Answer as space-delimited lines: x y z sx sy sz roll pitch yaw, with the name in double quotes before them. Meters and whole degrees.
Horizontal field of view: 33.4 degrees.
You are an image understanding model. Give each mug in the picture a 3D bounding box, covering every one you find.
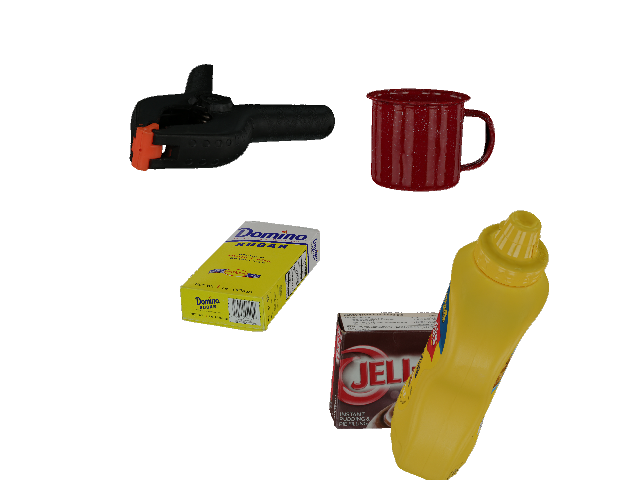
"mug" 0.099 -0.091 0.968 0.117 0.081 0.093 1 15 2

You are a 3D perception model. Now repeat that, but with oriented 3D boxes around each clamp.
"clamp" -0.081 -0.087 0.737 0.120 0.039 0.171 21 24 30

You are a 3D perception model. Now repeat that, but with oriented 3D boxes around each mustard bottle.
"mustard bottle" 0.094 0.057 0.650 0.058 0.192 0.096 22 42 6

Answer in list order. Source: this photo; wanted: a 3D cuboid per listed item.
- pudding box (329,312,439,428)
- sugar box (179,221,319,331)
"pudding box" 0.067 0.104 0.855 0.113 0.090 0.039 -1 26 -9
"sugar box" -0.071 0.033 1.137 0.093 0.048 0.176 7 28 16
